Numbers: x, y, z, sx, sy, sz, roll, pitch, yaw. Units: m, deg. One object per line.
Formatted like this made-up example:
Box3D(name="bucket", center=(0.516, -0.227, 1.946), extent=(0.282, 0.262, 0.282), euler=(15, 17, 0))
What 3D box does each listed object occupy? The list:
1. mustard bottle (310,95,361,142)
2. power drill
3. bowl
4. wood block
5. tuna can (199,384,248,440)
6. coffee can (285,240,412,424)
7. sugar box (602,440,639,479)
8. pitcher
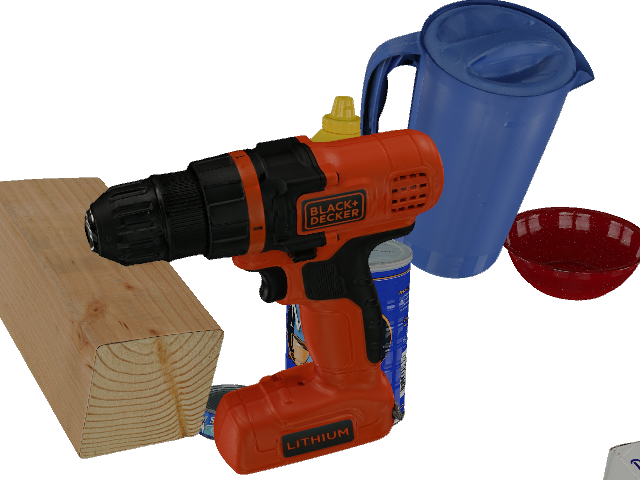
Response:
Box3D(name="mustard bottle", center=(0.018, -0.053, 1.096), extent=(0.096, 0.192, 0.058), euler=(-5, 20, -25))
Box3D(name="power drill", center=(-0.025, 0.036, 0.569), extent=(0.184, 0.188, 0.057), euler=(-11, 35, -15))
Box3D(name="bowl", center=(0.276, 0.020, 1.169), extent=(0.162, 0.055, 0.162), euler=(-1, 27, 0))
Box3D(name="wood block", center=(-0.160, 0.044, 0.746), extent=(0.090, 0.091, 0.206), euler=(-5, 34, -35))
Box3D(name="tuna can", center=(-0.091, 0.181, 1.120), extent=(0.086, 0.034, 0.086), euler=(4, 12, -1))
Box3D(name="coffee can", center=(0.022, 0.074, 0.879), extent=(0.103, 0.140, 0.103), euler=(1, 13, 0))
Box3D(name="sugar box", center=(0.193, 0.182, 0.501), extent=(0.048, 0.093, 0.176), euler=(-9, 29, -21))
Box3D(name="pitcher", center=(0.124, -0.082, 0.953), extent=(0.149, 0.243, 0.144), euler=(38, 52, 25))
